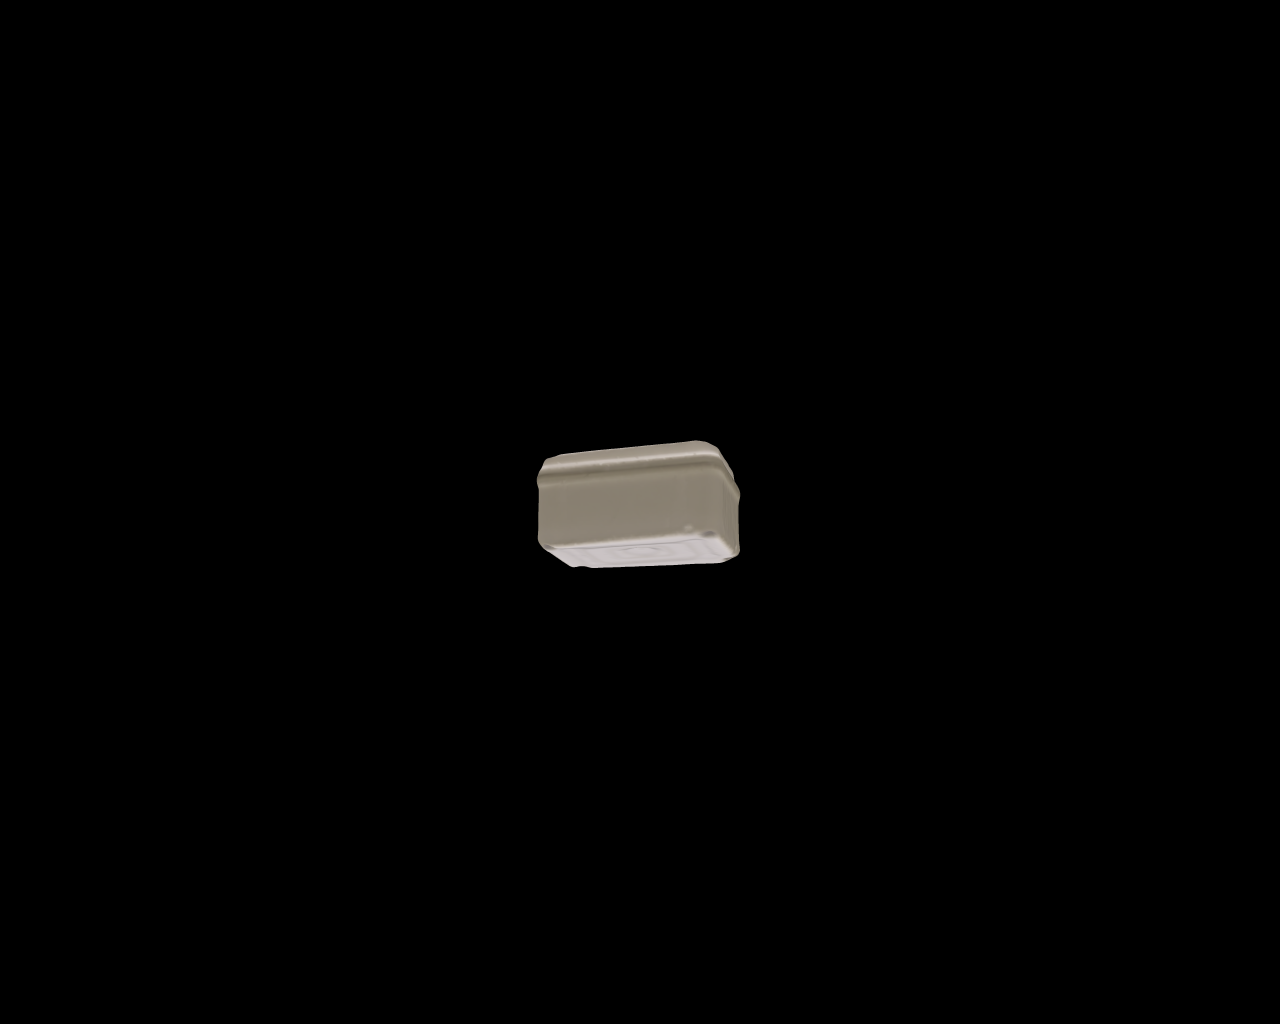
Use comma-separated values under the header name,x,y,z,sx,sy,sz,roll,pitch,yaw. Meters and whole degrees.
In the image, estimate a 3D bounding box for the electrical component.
name,x,y,z,sx,sy,sz,roll,pitch,yaw
electrical component,0.001,-0.003,0.650,0.113,0.057,0.078,-4,-15,14
